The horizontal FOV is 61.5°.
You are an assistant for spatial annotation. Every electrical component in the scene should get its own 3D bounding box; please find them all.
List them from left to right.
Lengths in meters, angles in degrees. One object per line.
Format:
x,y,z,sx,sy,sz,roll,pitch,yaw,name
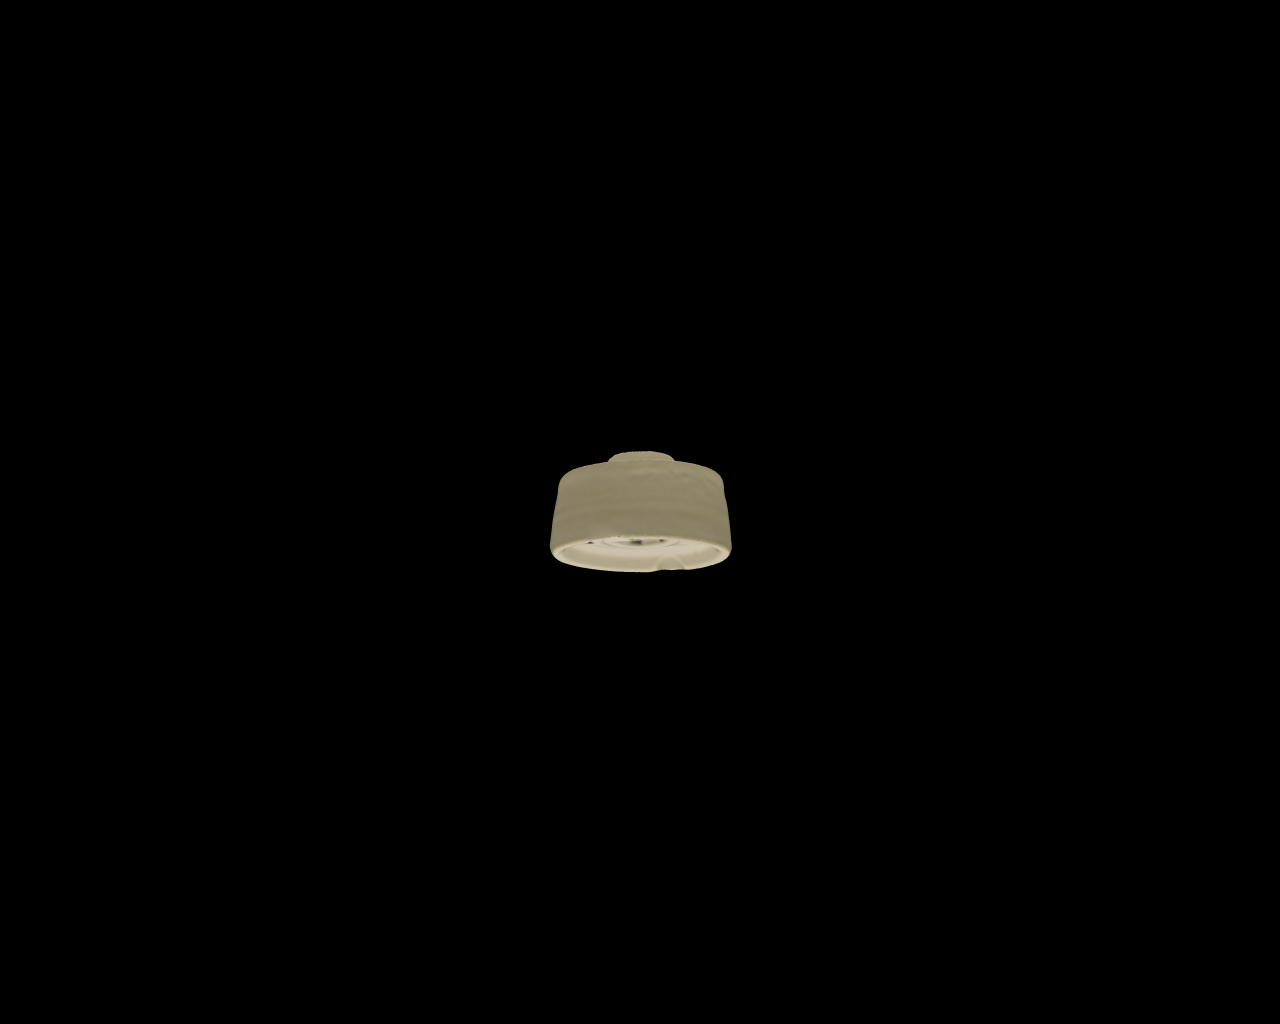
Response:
0.001,-0.003,0.650,0.108,0.060,0.108,0,-14,0,electrical component
